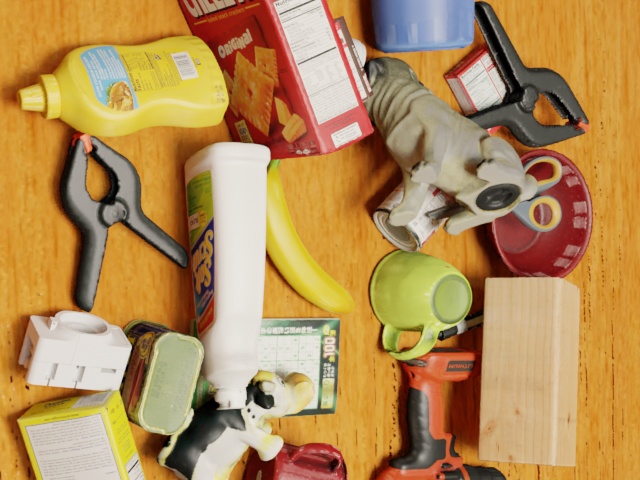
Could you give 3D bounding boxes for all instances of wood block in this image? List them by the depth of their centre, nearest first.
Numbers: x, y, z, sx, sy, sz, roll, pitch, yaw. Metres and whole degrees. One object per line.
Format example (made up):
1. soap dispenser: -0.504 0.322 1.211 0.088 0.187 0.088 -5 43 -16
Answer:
1. wood block: 0.240 0.150 1.216 0.090 0.090 0.206 22 70 -60

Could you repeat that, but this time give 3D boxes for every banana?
1. banana: -0.023 0.007 1.138 0.069 0.037 0.198 -32 108 -25

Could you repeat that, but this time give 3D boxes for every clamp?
1. clamp: -0.210 -0.017 1.028 0.120 0.039 0.171 -36 111 -27
2. clamp: 0.225 -0.157 1.238 0.209 0.036 0.164 27 84 -27

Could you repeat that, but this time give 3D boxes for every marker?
1. marker: 0.185 0.096 1.275 0.120 0.020 0.020 -16 101 -29

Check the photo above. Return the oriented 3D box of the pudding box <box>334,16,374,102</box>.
1. pudding box: -0.005 -0.173 1.094 0.039 0.114 0.090 -34 108 -35

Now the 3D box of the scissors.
1. scissors: 0.210 -0.030 1.214 0.201 0.016 0.096 -30 108 -28

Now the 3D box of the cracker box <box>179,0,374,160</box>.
1. cracker box: -0.053 -0.185 1.037 0.072 0.164 0.213 -30 107 -28

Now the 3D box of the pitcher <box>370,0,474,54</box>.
1. pitcher: 0.115 -0.328 1.154 0.149 0.145 0.243 -4 99 -1

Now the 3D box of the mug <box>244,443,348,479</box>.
1. mug: -0.023 0.250 1.113 0.081 0.117 0.093 19 39 -25

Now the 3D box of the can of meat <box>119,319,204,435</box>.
1. can of meat: -0.160 0.133 1.038 0.057 0.084 0.102 16 85 -30

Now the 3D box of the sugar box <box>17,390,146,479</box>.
1. sugar box: -0.213 0.236 1.011 0.093 0.048 0.176 -11 104 14

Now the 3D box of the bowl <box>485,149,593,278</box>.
1. bowl: 0.252 -0.028 1.285 0.161 0.055 0.162 -1 91 -31

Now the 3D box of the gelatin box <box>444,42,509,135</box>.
1. gelatin box: 0.197 -0.178 1.261 0.073 0.030 0.089 -41 112 -20

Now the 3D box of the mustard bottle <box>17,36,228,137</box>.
1. mustard bottle: -0.189 -0.143 1.009 0.191 0.058 0.096 -11 63 -29

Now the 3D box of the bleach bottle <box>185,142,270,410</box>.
1. bleach bottle: -0.088 0.038 1.040 0.068 0.103 0.251 2 80 -29

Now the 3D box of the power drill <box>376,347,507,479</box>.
1. power drill: 0.152 0.220 1.241 0.184 0.057 0.187 5 89 -34

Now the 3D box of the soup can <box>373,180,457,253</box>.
1. soup can: 0.116 -0.044 1.199 0.102 0.069 0.068 -47 114 -19
